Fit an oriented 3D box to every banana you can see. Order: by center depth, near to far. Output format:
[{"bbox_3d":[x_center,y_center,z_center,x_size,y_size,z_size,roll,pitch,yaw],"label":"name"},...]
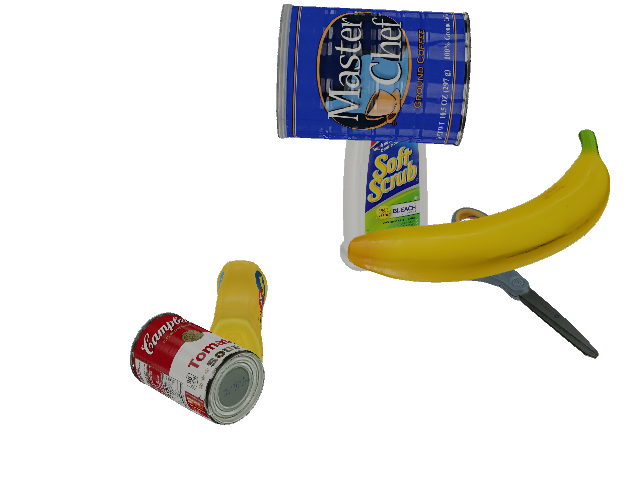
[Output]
[{"bbox_3d":[0.116,-0.010,0.684,0.197,0.037,0.070,-24,43,-19],"label":"banana"}]

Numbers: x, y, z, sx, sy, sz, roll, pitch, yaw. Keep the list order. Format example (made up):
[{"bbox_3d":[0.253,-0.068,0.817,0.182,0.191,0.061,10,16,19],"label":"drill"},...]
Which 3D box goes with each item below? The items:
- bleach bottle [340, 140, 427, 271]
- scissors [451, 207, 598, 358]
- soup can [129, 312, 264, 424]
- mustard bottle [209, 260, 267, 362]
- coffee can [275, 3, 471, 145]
[{"bbox_3d":[0.066,-0.096,1.181,0.102,0.251,0.068,-10,24,-12],"label":"bleach bottle"},{"bbox_3d":[0.151,0.041,0.933,0.096,0.016,0.202,-14,44,-12],"label":"scissors"},{"bbox_3d":[-0.107,0.110,0.922,0.102,0.068,0.068,20,13,39],"label":"soup can"},{"bbox_3d":[-0.089,0.077,1.167,0.058,0.096,0.191,-1,28,-1],"label":"mustard bottle"},{"bbox_3d":[0.039,-0.127,0.821,0.140,0.103,0.103,3,0,1],"label":"coffee can"}]
